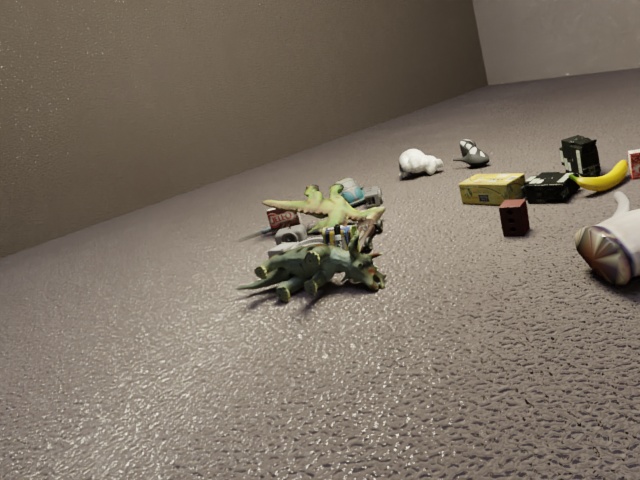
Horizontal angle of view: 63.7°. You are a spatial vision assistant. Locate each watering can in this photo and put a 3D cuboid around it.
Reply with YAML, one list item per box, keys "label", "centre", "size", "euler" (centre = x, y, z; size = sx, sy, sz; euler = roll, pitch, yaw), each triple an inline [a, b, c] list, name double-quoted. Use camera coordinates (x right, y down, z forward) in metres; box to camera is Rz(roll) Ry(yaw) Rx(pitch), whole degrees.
- label: "watering can"
  centre: [0.599, -0.014, 0.991]
  size: [0.224, 0.102, 0.352]
  euler: [-17, 18, 1]

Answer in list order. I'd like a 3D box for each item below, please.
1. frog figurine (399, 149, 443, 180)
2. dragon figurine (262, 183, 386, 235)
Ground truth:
- label: "frog figurine"
  centre: [0.392, -0.307, 2.015]
  size: [0.138, 0.123, 0.158]
  euler: [-6, -6, -43]
- label: "dragon figurine"
  centre: [0.005, -0.084, 1.670]
  size: [0.410, 0.120, 0.247]
  euler: [-5, 25, 3]
